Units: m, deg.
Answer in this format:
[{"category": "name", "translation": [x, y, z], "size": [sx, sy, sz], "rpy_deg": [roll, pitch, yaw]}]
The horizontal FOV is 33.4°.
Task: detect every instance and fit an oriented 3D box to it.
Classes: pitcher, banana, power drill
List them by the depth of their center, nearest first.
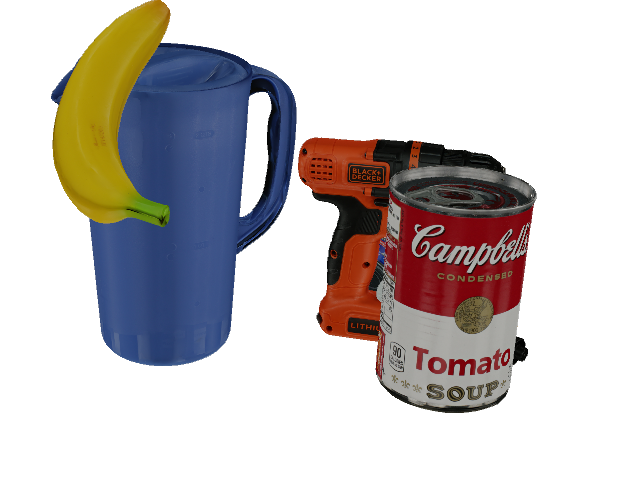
[{"category": "banana", "translation": [-0.125, -0.076, 0.645], "size": [0.069, 0.198, 0.037], "rpy_deg": [-1, -40, -7]}, {"category": "pitcher", "translation": [-0.113, -0.029, 0.849], "size": [0.149, 0.243, 0.144], "rpy_deg": [12, 27, 18]}, {"category": "power drill", "translation": [0.069, -0.001, 0.973], "size": [0.184, 0.188, 0.057], "rpy_deg": [7, 19, 13]}]

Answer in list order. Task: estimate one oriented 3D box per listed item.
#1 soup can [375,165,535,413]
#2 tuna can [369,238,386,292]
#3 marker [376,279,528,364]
[{"category": "soup can", "translation": [0.063, 0.022, 0.511], "size": [0.068, 0.102, 0.068], "rpy_deg": [3, 20, -1]}, {"category": "tuna can", "translation": [0.062, 0.035, 1.223], "size": [0.086, 0.086, 0.033], "rpy_deg": [0, 39, 47]}, {"category": "marker", "translation": [0.090, 0.055, 0.736], "size": [0.121, 0.020, 0.020], "rpy_deg": [25, 15, 37]}]
